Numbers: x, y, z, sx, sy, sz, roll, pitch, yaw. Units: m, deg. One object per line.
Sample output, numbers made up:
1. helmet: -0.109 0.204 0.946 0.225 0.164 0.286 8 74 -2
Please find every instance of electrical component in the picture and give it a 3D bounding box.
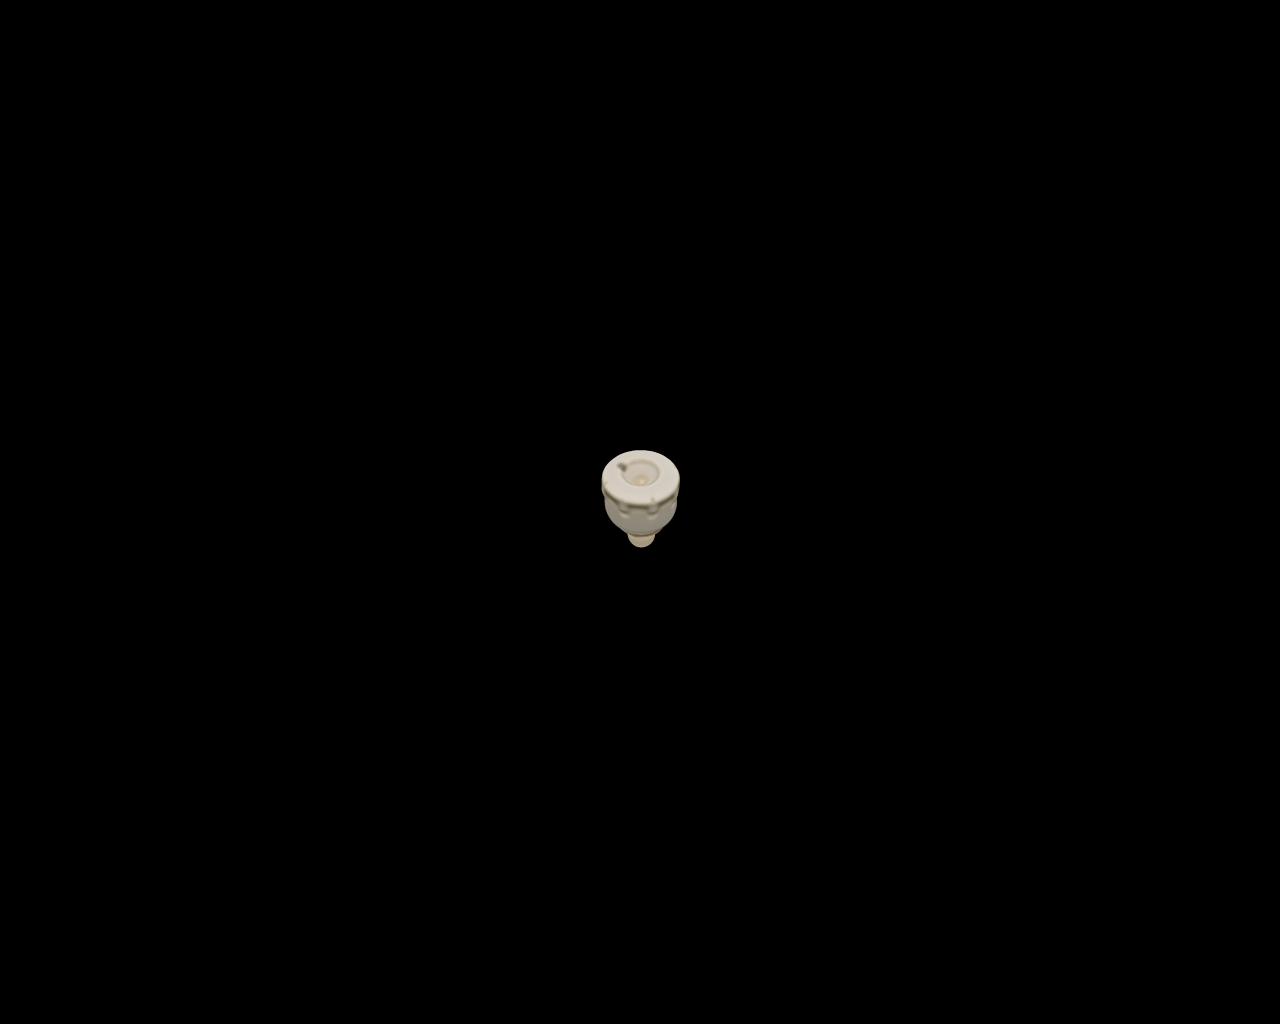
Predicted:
1. electrical component: 0.001 -0.003 0.650 0.048 0.048 0.062 0 -44 0
